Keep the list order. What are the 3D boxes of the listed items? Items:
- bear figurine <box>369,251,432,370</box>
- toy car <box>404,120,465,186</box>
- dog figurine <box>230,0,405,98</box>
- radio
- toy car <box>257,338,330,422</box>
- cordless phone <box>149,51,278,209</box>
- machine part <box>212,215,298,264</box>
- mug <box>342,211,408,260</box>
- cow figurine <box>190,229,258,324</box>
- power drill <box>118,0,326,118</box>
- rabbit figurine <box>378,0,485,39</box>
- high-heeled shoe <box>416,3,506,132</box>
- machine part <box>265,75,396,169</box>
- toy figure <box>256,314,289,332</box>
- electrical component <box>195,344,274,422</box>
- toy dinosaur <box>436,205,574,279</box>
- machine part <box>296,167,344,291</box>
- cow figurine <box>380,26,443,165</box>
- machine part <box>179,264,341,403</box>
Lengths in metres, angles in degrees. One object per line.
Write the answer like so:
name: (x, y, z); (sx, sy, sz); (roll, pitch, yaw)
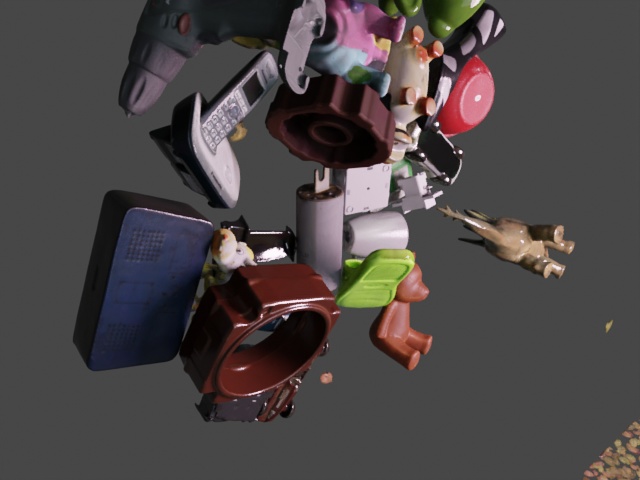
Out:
bear figurine: (0.173, 0.132, 1.060); (0.120, 0.132, 0.195); (-19, 131, -60)
toy car: (0.202, -0.158, 0.966); (0.201, 0.056, 0.073); (27, 88, -51)
dog figurine: (-0.005, -0.276, 0.720); (0.219, 0.192, 0.108); (16, 107, -8)
radio: (-0.236, 0.056, 0.720); (0.131, 0.073, 0.229); (6, 110, -42)
toy car: (-0.053, 0.252, 0.987); (0.089, 0.053, 0.202); (26, 93, -47)
cordless phone: (-0.112, -0.146, 0.700); (0.184, 0.089, 0.146); (-50, 148, -17)
machine part: (-0.096, 0.005, 0.829); (0.139, 0.039, 0.084); (1, 108, -37)
mug: (0.085, -0.001, 0.956); (0.107, 0.081, 0.109); (-1, 138, -29)
cow figurine: (-0.129, 0.058, 0.775); (0.098, 0.068, 0.167); (3, 129, -31)
power drill: (-0.107, -0.224, 0.599); (0.086, 0.208, 0.232); (16, 93, -68)
rabbit figurine: (0.153, -0.395, 0.794); (0.170, 0.121, 0.159); (37, 93, -26)
high-heeled shoe: (0.237, -0.284, 0.901); (0.145, 0.086, 0.248); (14, 87, -27)
machine part: (0.017, -0.160, 0.745); (0.179, 0.180, 0.056); (33, 64, -44)
toy figure: (-0.053, 0.128, 0.919); (0.154, 0.058, 0.064); (5, 153, -41)
electrical component: (-0.133, 0.240, 0.910); (0.115, 0.058, 0.134); (16, 102, -45)
toy dinosaur: (0.390, 0.001, 1.107); (0.471, 0.199, 0.105); (20, 90, -54)
machine part: (-0.002, -0.003, 0.876); (0.079, 0.079, 0.242); (-17, 123, -32)
cow figurine: (0.113, -0.213, 0.831); (0.085, 0.127, 0.194); (12, 83, -34)
machine part: (-0.083, 0.135, 0.773); (0.201, 0.087, 0.201); (-1, 129, -45)
